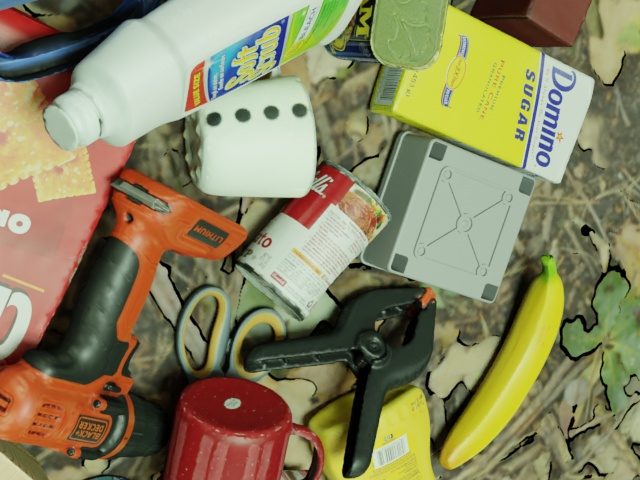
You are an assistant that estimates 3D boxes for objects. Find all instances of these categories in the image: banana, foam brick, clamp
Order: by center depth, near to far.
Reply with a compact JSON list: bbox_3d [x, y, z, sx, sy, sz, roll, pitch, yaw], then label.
[{"bbox_3d":[0.038,0.098,0.810,0.171,0.039,0.120,-29,82,-31],"label":"clamp"},{"bbox_3d":[0.164,-0.183,0.823,0.051,0.078,0.053,24,89,-27],"label":"foam brick"},{"bbox_3d":[0.158,0.104,0.898,0.069,0.037,0.198,18,98,-44],"label":"banana"}]

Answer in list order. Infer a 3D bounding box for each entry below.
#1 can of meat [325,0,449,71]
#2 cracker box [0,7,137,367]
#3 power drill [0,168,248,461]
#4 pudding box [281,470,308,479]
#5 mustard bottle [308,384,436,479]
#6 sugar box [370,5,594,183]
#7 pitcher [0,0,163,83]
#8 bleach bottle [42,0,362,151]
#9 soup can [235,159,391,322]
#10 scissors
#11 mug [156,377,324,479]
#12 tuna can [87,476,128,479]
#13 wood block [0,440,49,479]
[{"bbox_3d":[0.046,-0.175,0.763,0.057,0.084,0.102,4,99,-27],"label":"can of meat"},{"bbox_3d":[-0.220,-0.040,0.667,0.164,0.072,0.214,26,89,-28],"label":"cracker box"},{"bbox_3d":[-0.122,0.059,0.708,0.187,0.057,0.184,-63,154,-3],"label":"power drill"},{"bbox_3d":[-0.053,0.233,0.820,0.089,0.039,0.113,6,107,-29],"label":"pudding box"},{"bbox_3d":[0.055,0.215,0.863,0.096,0.058,0.191,-22,109,-26],"label":"mustard bottle"},{"bbox_3d":[0.131,-0.115,0.839,0.176,0.048,0.093,18,92,-27],"label":"sugar box"},{"bbox_3d":[-0.130,-0.202,0.617,0.242,0.149,0.145,-27,76,-42],"label":"pitcher"},{"bbox_3d":[-0.069,-0.121,0.660,0.068,0.103,0.250,45,53,5],"label":"bleach bottle"},{"bbox_3d":[-0.005,0.001,0.784,0.102,0.069,0.068,-49,117,-9],"label":"soup can"},{"bbox_3d":[-0.074,0.132,0.807,0.096,0.016,0.202,-2,102,-26],"label":"scissors"},{"bbox_3d":[-0.054,0.150,0.745,0.117,0.093,0.081,9,111,-10],"label":"mug"},{"bbox_3d":[-0.156,0.216,0.773,0.086,0.034,0.086,-6,103,-25],"label":"tuna can"},{"bbox_3d":[-0.277,0.204,0.680,0.206,0.090,0.090,-46,116,-12],"label":"wood block"}]
